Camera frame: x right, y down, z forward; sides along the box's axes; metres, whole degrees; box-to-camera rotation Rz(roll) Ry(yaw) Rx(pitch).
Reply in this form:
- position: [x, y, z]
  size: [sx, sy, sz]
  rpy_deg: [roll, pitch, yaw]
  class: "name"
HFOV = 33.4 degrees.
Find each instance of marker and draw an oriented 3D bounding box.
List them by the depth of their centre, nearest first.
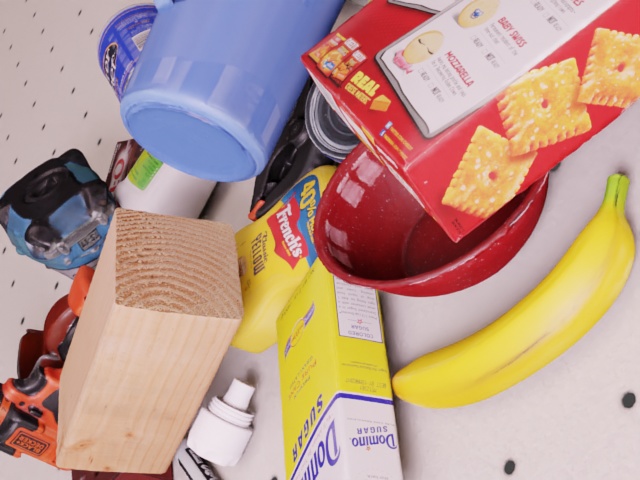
- position: [-0.085, 0.188, 0.812]
  size: [0.020, 0.020, 0.121]
  rpy_deg: [-62, 32, 5]
  class: "marker"

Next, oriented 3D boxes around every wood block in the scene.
- position: [-0.133, 0.083, 0.799]
  size: [0.206, 0.090, 0.091]
  rpy_deg: [118, 152, -42]
  class: "wood block"

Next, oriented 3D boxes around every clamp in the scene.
- position: [0.000, -0.085, 0.851]
  size: [0.120, 0.039, 0.171]
  rpy_deg: [13, 79, 61]
  class: "clamp"

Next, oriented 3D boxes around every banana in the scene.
- position: [0.112, 0.050, 0.606]
  size: [0.198, 0.037, 0.069]
  rpy_deg: [-45, 17, 27]
  class: "banana"

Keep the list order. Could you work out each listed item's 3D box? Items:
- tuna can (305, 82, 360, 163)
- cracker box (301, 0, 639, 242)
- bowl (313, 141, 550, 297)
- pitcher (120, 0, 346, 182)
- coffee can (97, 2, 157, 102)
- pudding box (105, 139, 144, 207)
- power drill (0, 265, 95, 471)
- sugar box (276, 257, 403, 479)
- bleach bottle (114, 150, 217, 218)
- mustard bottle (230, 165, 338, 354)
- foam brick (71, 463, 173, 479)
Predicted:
- position: [0.032, -0.095, 0.784]
  size: [0.086, 0.033, 0.086]
  rpy_deg: [-8, 75, 30]
  class: "tuna can"
- position: [0.113, -0.119, 0.617]
  size: [0.214, 0.072, 0.164]
  rpy_deg: [-38, 37, 2]
  class: "cracker box"
- position: [0.077, -0.020, 0.652]
  size: [0.162, 0.055, 0.162]
  rpy_deg: [-24, 39, 21]
  class: "bowl"
- position: [-0.058, -0.173, 0.762]
  size: [0.145, 0.149, 0.242]
  rpy_deg: [90, -161, -65]
  class: "pitcher"
- position: [-0.163, -0.171, 1.082]
  size: [0.103, 0.102, 0.140]
  rpy_deg: [-57, 33, 14]
  class: "coffee can"
- position: [-0.193, -0.049, 1.105]
  size: [0.090, 0.039, 0.113]
  rpy_deg: [-1, 69, 55]
  class: "pudding box"
- position: [-0.242, 0.112, 0.955]
  size: [0.188, 0.184, 0.057]
  rpy_deg: [-45, 37, 14]
  class: "power drill"
- position: [0.008, 0.104, 0.691]
  size: [0.093, 0.048, 0.176]
  rpy_deg: [121, 155, -44]
  class: "sugar box"
- position: [-0.099, -0.125, 0.999]
  size: [0.251, 0.068, 0.103]
  rpy_deg: [-59, 29, 5]
  class: "bleach bottle"
- position: [-0.006, 0.001, 0.783]
  size: [0.192, 0.058, 0.096]
  rpy_deg: [-38, 43, 36]
  class: "mustard bottle"
- position: [-0.166, 0.197, 0.893]
  size: [0.078, 0.051, 0.053]
  rpy_deg: [-47, 37, 26]
  class: "foam brick"
